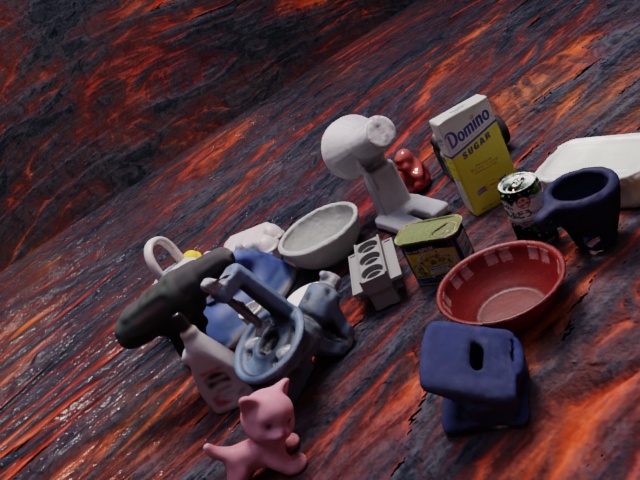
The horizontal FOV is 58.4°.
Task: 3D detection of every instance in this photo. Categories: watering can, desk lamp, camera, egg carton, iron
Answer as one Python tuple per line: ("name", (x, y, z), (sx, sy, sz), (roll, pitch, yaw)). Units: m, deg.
("watering can", (-0.260, 0.073, 1.094), (0.173, 0.194, 0.100), (-29, 24, 2))
("desk lamp", (0.110, -0.131, 1.046), (0.118, 0.214, 0.202), (-37, 25, -15))
("camera", (0.291, -0.187, 1.089), (0.137, 0.101, 0.143), (-29, 24, 4))
("egg carton", (-0.144, 0.023, 1.216), (0.150, 0.069, 0.107), (-21, 25, 19))
("iron", (-0.156, 0.084, 1.018), (0.259, 0.142, 0.118), (-44, 27, -28))

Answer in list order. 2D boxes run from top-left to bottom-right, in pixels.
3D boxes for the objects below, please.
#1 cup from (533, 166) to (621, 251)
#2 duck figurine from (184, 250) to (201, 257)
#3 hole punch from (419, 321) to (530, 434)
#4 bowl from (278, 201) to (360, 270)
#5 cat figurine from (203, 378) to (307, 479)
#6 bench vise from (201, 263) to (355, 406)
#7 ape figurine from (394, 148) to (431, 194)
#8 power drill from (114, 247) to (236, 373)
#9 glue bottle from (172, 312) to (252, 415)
("cup", (0.332, -0.025, 0.731), (0.118, 0.095, 0.091), (-33, 24, -7))
("duck figurine", (-0.271, 0.065, 1.257), (0.077, 0.086, 0.104), (-25, 24, 12))
("hole punch", (0.165, 0.136, 0.609), (0.101, 0.091, 0.109), (-18, 27, 26))
("bowl", (0.010, 0.004, 1.069), (0.167, 0.075, 0.167), (-25, 24, 12))
("cat figurine", (-0.074, 0.226, 0.672), (0.128, 0.118, 0.067), (-32, 24, -4))
("bench vise", (-0.062, 0.101, 0.779), (0.121, 0.220, 0.208), (-13, 29, 35))
("ape figurine", (0.176, -0.139, 1.138), (0.076, 0.092, 0.077), (-35, 24, -11))
("power drill", (-0.183, 0.133, 0.869), (0.229, 0.209, 0.075), (-25, 24, 13))
("glue bottle", (-0.158, 0.169, 0.812), (0.078, 0.173, 0.037), (-28, 24, 5))
